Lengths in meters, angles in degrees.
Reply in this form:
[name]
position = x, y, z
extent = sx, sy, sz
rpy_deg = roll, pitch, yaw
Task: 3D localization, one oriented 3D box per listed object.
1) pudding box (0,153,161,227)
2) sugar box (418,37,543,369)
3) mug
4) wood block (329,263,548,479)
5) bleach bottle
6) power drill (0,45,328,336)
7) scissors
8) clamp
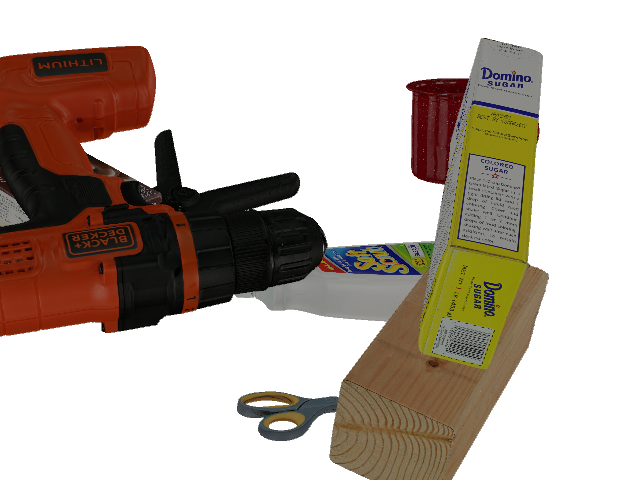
[pudding box]
position = -0.186, -0.029, 0.773
extent = 0.114, 0.039, 0.089
rpy_deg = 25, 30, 29
[sugar box]
position = 0.093, -0.025, 0.607
extent = 0.048, 0.176, 0.093
rpy_deg = 14, -42, 4
[mug]
position = 0.133, -0.096, 0.939
extent = 0.117, 0.081, 0.093
rpy_deg = 3, 17, 12
[wood block]
position = 0.097, 0.096, 0.841
extent = 0.091, 0.090, 0.205
rpy_deg = 22, 40, 19
[bleach bottle]
position = 0.040, 0.045, 1.080
extent = 0.250, 0.068, 0.102
rpy_deg = -1, 29, -8
[power drill]
position = -0.107, -0.033, 0.582
extent = 0.184, 0.057, 0.188
rpy_deg = -8, 44, -19
[scissors]
position = 0.008, 0.194, 1.198
extent = 0.201, 0.016, 0.096
rpy_deg = 2, 23, -10
[clamp]
position = -0.140, -0.039, 1.042
extent = 0.165, 0.036, 0.209
rpy_deg = 24, 42, 22
